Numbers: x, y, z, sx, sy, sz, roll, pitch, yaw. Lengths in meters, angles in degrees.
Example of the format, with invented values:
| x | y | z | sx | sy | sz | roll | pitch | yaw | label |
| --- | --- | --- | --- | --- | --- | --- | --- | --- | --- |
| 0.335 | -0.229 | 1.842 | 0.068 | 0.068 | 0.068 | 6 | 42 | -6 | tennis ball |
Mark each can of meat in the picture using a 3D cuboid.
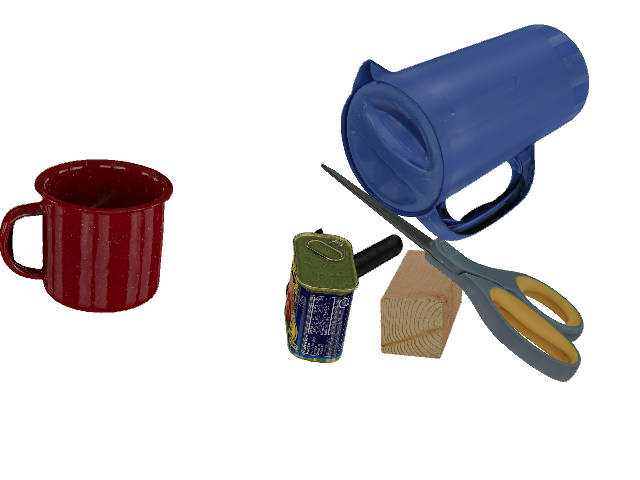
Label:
| x | y | z | sx | sy | sz | roll | pitch | yaw | label |
| --- | --- | --- | --- | --- | --- | --- | --- | --- | --- |
| -0.002 | 0.054 | 1.004 | 0.057 | 0.084 | 0.102 | 5 | 29 | -8 | can of meat |

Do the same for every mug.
| x | y | z | sx | sy | sz | roll | pitch | yaw | label |
| --- | --- | --- | --- | --- | --- | --- | --- | --- | --- |
| -0.162 | -0.001 | 0.738 | 0.117 | 0.081 | 0.093 | -6 | 27 | -27 | mug |

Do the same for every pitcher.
| x | y | z | sx | sy | sz | roll | pitch | yaw | label |
| --- | --- | --- | --- | --- | --- | --- | --- | --- | --- |
| 0.152 | -0.116 | 1.035 | 0.242 | 0.149 | 0.145 | -27 | 46 | -33 | pitcher |

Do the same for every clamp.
| x | y | z | sx | sy | sz | roll | pitch | yaw | label |
| --- | --- | --- | --- | --- | --- | --- | --- | --- | --- |
| 0.022 | 0.039 | 1.228 | 0.120 | 0.039 | 0.171 | -6 | 35 | 27 | clamp |

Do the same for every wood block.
| x | y | z | sx | sy | sz | roll | pitch | yaw | label |
| --- | --- | --- | --- | --- | --- | --- | --- | --- | --- |
| 0.156 | 0.092 | 1.613 | 0.091 | 0.090 | 0.206 | 4 | 20 | 14 | wood block |

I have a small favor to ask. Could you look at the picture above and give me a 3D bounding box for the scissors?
| x | y | z | sx | sy | sz | roll | pitch | yaw | label |
| --- | --- | --- | --- | --- | --- | --- | --- | --- | --- |
| 0.093 | 0.012 | 0.684 | 0.202 | 0.016 | 0.096 | 45 | 30 | 22 | scissors |
